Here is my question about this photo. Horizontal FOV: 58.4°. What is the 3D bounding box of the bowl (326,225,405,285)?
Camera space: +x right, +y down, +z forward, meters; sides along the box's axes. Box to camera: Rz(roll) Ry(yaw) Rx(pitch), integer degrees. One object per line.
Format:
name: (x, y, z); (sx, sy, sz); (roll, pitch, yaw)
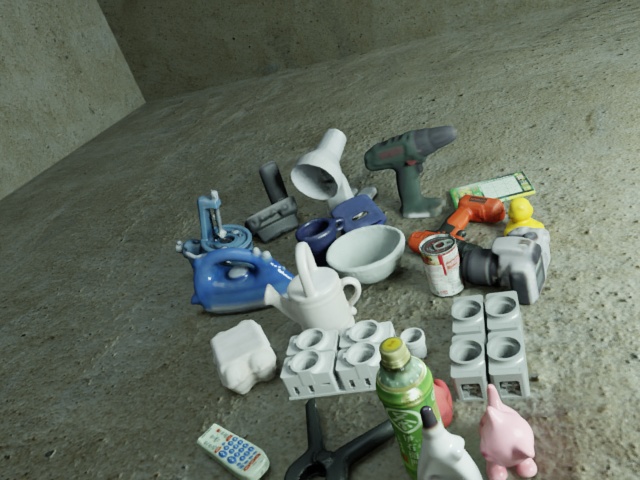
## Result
bowl: (0.101, 0.042, 1.191); (0.167, 0.075, 0.167); (-15, 29, 9)

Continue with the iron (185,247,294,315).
iron: (-0.169, 0.069, 1.243); (0.257, 0.142, 0.119); (-9, 31, 20)

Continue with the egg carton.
egg carton: (-0.143, 0.212, 1.056); (0.107, 0.069, 0.150); (-26, 29, -11)

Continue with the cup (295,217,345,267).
cup: (0.012, 0.005, 1.290); (0.118, 0.095, 0.091); (-26, 29, -11)

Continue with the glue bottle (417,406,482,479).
glue bottle: (0.146, 0.260, 0.684); (0.078, 0.173, 0.037); (-7, 31, 22)

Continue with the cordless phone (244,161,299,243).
cordless phone: (-0.141, -0.102, 1.475); (0.148, 0.185, 0.093); (-30, 30, -18)

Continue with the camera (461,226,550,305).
camera: (0.332, 0.033, 1.032); (0.136, 0.101, 0.143); (2, 35, 34)

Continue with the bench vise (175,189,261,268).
bench vise: (-0.262, -0.006, 1.349); (0.207, 0.220, 0.121); (-17, 29, 7)

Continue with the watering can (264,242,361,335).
watering can: (-0.017, 0.095, 1.048); (0.173, 0.194, 0.100); (-24, 29, -8)

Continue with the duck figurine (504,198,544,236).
duck figurine: (0.399, -0.040, 1.132); (0.077, 0.086, 0.104); (-14, 29, 11)

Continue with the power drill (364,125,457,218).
power drill: (0.221, -0.157, 1.317); (0.228, 0.209, 0.076); (-1, 34, 31)

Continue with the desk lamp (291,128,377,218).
desk lamp: (0.034, -0.154, 1.425); (0.117, 0.214, 0.203); (-1, 34, 32)

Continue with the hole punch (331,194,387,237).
hole punch: (0.095, -0.044, 1.325); (0.109, 0.091, 0.100); (-28, 30, -14)

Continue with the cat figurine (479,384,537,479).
cat figurine: (0.231, 0.240, 0.722); (0.067, 0.118, 0.128); (-14, 29, 11)

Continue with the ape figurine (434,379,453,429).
ape figurine: (0.151, 0.225, 0.825); (0.078, 0.092, 0.076); (-22, 29, -4)
